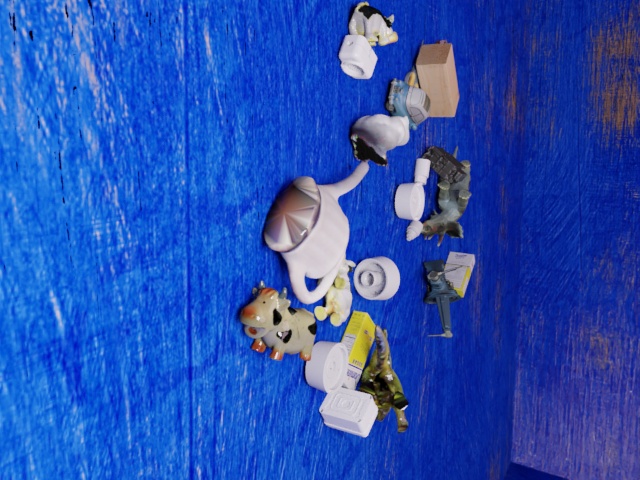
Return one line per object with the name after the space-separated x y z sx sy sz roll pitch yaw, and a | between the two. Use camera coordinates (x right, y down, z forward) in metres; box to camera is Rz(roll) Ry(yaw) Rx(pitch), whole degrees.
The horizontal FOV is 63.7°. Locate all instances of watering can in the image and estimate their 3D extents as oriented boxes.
0.003 -0.051 1.020 0.104 0.353 0.221 5 -24 32 | watering can

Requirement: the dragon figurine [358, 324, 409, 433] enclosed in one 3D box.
0.156 0.326 1.322 0.122 0.403 0.247 -1 25 4 | dragon figurine

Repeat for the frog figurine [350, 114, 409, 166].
0.152 -0.257 1.203 0.161 0.121 0.137 -46 16 -21 | frog figurine
